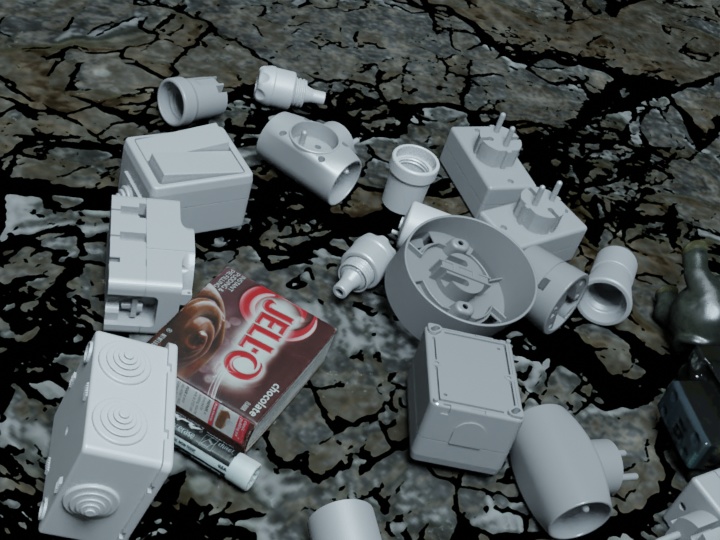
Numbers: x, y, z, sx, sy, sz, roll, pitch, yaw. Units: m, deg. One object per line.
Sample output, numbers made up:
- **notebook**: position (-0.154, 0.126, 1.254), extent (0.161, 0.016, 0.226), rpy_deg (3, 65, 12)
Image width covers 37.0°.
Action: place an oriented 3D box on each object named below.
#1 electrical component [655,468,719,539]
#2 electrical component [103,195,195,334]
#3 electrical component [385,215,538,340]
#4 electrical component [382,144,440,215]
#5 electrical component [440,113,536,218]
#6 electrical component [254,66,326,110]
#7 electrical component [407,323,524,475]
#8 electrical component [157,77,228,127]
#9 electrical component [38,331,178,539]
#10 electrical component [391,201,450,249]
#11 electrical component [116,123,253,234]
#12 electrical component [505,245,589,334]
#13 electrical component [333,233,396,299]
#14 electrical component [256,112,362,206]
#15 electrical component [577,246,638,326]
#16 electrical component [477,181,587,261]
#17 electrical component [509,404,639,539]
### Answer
- **electrical component**: position (0.223, 0.171, 0.687), extent (0.077, 0.047, 0.065), rpy_deg (-10, 49, -29)
- **electrical component**: position (-0.145, -0.004, 0.737), extent (0.056, 0.050, 0.089), rpy_deg (4, 43, -15)
- **electrical component**: position (0.070, 0.009, 0.783), extent (0.099, 0.064, 0.099), rpy_deg (20, 48, -24)
- **electrical component**: position (0.040, -0.073, 0.884), extent (0.040, 0.046, 0.040), rpy_deg (11, 42, -10)
- **electrical component**: position (0.114, -0.097, 0.914), extent (0.047, 0.075, 0.083), rpy_deg (-4, 46, -24)
- **electrical component**: position (-0.061, -0.157, 0.946), extent (0.061, 0.035, 0.035), rpy_deg (11, 42, -13)
- **electrical component**: position (0.066, 0.084, 0.718), extent (0.062, 0.061, 0.096), rpy_deg (12, 34, -8)
- **electrical component**: position (-0.139, -0.142, 0.897), extent (0.046, 0.040, 0.040), rpy_deg (-18, 53, -43)
- **electrical component**: position (-0.141, 0.094, 0.598), extent (0.048, 0.099, 0.099), rpy_deg (17, 40, -22)
- **electrical component**: position (0.065, -0.025, 0.845), extent (0.078, 0.040, 0.040), rpy_deg (21, 41, 1)
- **electrical component**: position (-0.136, -0.066, 0.799), extent (0.096, 0.061, 0.061), rpy_deg (-12, 50, -30)
- **electrical component**: position (0.139, 0.014, 0.822), extent (0.047, 0.055, 0.055), rpy_deg (37, 44, 25)
- **electrical component**: position (0.000, 0.000, 0.799), extent (0.035, 0.035, 0.061), rpy_deg (30, 45, 13)
- **electrical component**: position (-0.031, -0.099, 0.886), extent (0.077, 0.044, 0.079), rpy_deg (35, 43, 17)
- **electrical component**: position (0.200, 0.009, 0.860), extent (0.044, 0.044, 0.065), rpy_deg (26, 37, 8)
- **electrical component**: position (0.141, -0.041, 0.864), extent (0.083, 0.075, 0.047), rpy_deg (-16, 52, -33)
- **electrical component**: position (0.145, 0.130, 0.706), extent (0.079, 0.043, 0.077), rpy_deg (0, 45, -21)
